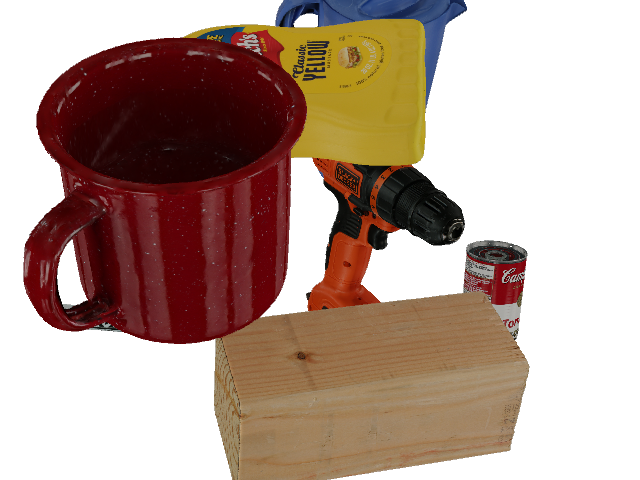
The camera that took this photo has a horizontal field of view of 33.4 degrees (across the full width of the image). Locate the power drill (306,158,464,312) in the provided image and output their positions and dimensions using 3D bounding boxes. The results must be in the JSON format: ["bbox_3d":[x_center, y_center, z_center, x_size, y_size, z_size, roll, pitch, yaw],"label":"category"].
[{"bbox_3d":[0.052,0.011,0.958,0.057,0.188,0.185,-12,34,-32],"label":"power drill"}]

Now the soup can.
[{"bbox_3d":[0.194,0.059,1.204,0.068,0.102,0.068,2,19,-1],"label":"soup can"}]

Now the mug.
[{"bbox_3d":[-0.059,-0.010,0.388,0.093,0.081,0.117,26,47,24],"label":"mug"}]

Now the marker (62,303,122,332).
[{"bbox_3d":[-0.151,0.063,0.834,0.121,0.020,0.020,4,1,10],"label":"marker"}]

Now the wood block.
[{"bbox_3d":[0.032,0.106,0.773,0.206,0.090,0.091,-6,36,-14],"label":"wood block"}]

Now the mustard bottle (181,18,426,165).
[{"bbox_3d":[-0.035,-0.087,0.626,0.191,0.096,0.058,0,-37,7],"label":"mustard bottle"}]

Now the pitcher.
[{"bbox_3d":[0.045,-0.165,1.115,0.149,0.243,0.144,31,51,23],"label":"pitcher"}]
